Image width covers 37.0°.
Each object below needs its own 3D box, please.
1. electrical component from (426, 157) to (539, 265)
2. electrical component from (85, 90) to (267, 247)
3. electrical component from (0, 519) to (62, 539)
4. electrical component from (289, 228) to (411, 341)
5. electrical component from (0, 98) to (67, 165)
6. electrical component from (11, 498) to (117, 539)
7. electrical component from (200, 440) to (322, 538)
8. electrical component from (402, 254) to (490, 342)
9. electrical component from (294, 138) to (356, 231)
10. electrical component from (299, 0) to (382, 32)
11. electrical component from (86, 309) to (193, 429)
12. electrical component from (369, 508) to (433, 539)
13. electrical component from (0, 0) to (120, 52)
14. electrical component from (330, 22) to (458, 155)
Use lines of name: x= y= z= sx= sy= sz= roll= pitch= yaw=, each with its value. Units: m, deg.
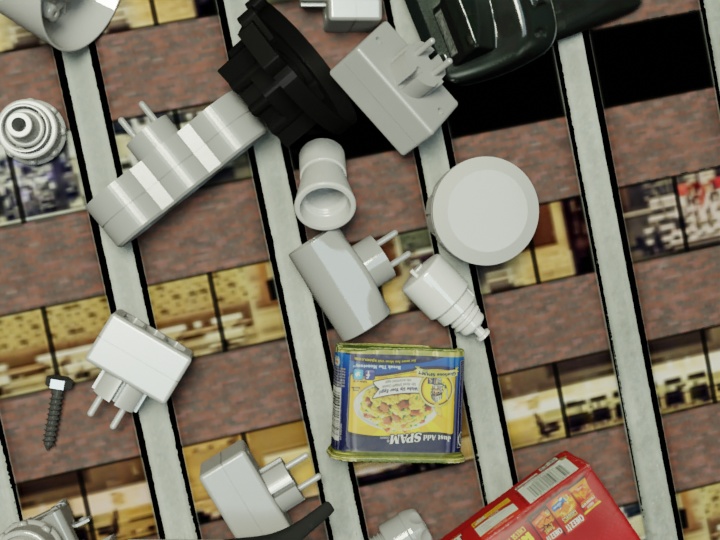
electrical component: x=0.090 y=-0.044 z=0.812 sx=0.080 sy=0.051 sz=0.080 roll=0 pitch=92 yaw=-7
electrical component: x=-0.144 y=-0.087 z=0.780 sx=0.138 sy=0.052 sz=0.073 roll=-39 pitch=96 yaw=-4
electrical component: x=-0.230 y=0.198 z=0.731 sx=0.048 sy=0.062 sz=0.048 roll=0 pitch=87 yaw=-5
electrical component: x=0.000 y=0.000 z=0.805 sx=0.079 sy=0.044 sz=0.077 roll=-33 pitch=95 yaw=-5
electrical component: x=-0.236 y=-0.100 z=0.762 sx=0.048 sy=0.062 sz=0.048 roll=0 pitch=92 yaw=-7
electrical component: x=-0.224 y=0.206 z=0.785 sx=0.081 sy=0.042 sz=0.063 roll=-26 pitch=91 yaw=-6
electrical component: x=-0.066 y=0.164 z=0.801 sx=0.076 sy=0.047 sz=0.083 roll=-31 pitch=95 yaw=-5
electrical component: x=0.067 y=0.023 z=0.817 sx=0.078 sy=0.040 sz=0.040 roll=45 pitch=86 yaw=-7
electrical component: x=-0.027 y=-0.066 z=0.789 sx=0.044 sy=0.065 sz=0.044 roll=-3 pitch=132 yaw=-3
electrical component: x=-0.025 y=-0.212 z=0.793 sx=0.077 sy=0.047 sz=0.065 roll=-2 pitch=92 yaw=-7
electrical component: x=-0.170 y=0.078 z=0.785 sx=0.066 sy=0.047 sz=0.076 roll=31 pitch=88 yaw=-7
electrical component: x=0.023 y=0.210 z=0.821 sx=0.061 sy=0.035 sz=0.035 roll=-31 pitch=95 yaw=-3
electrical component: x=-0.208 y=-0.207 z=0.747 sx=0.064 sy=0.099 sz=0.099 roll=26 pitch=89 yaw=-1
electrical component: x=0.036 y=-0.141 z=0.782 sx=0.083 sy=0.076 sz=0.047 roll=47 pitch=48 yaw=-9
